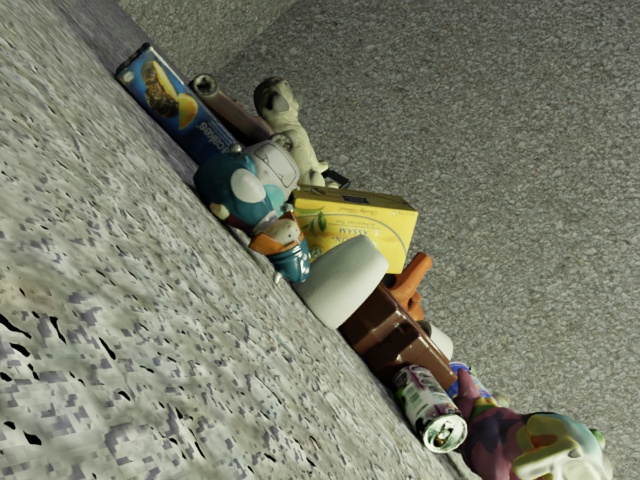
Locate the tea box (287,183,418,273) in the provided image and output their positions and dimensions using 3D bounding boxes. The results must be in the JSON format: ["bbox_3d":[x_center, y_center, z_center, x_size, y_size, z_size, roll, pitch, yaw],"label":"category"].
[{"bbox_3d":[0.034,-0.015,0.724,0.170,0.098,0.068,3,24,-16],"label":"tea box"}]

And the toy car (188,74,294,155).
[{"bbox_3d":[-0.110,-0.167,0.788,0.202,0.053,0.089,37,-20,2],"label":"toy car"}]

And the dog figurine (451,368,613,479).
[{"bbox_3d":[0.242,0.243,0.686,0.108,0.191,0.219,42,19,-17],"label":"dog figurine"}]

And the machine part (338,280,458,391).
[{"bbox_3d":[0.096,0.131,0.779,0.200,0.087,0.202,48,4,-38],"label":"machine part"}]

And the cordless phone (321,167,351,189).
[{"bbox_3d":[-0.024,-0.057,1.069,0.147,0.184,0.089,34,39,23],"label":"cordless phone"}]

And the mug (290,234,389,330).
[{"bbox_3d":[0.034,0.049,0.657,0.081,0.107,0.109,52,5,26],"label":"mug"}]

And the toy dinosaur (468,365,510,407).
[{"bbox_3d":[0.411,0.452,1.269,0.192,0.131,0.405,33,15,-34],"label":"toy dinosaur"}]

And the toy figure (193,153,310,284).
[{"bbox_3d":[-0.064,-0.020,0.548,0.154,0.064,0.058,45,-15,3],"label":"toy figure"}]

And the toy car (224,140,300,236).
[{"bbox_3d":[-0.074,-0.070,0.659,0.109,0.103,0.162,50,4,-9],"label":"toy car"}]

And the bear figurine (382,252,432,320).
[{"bbox_3d":[0.178,0.113,1.120,0.120,0.132,0.195,16,-21,36],"label":"bear figurine"}]

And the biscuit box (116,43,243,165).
[{"bbox_3d":[-0.176,-0.161,0.715,0.202,0.059,0.063,47,1,-30],"label":"biscuit box"}]

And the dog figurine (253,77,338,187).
[{"bbox_3d":[-0.057,-0.145,0.862,0.172,0.121,0.190,-109,177,-47],"label":"dog figurine"}]
